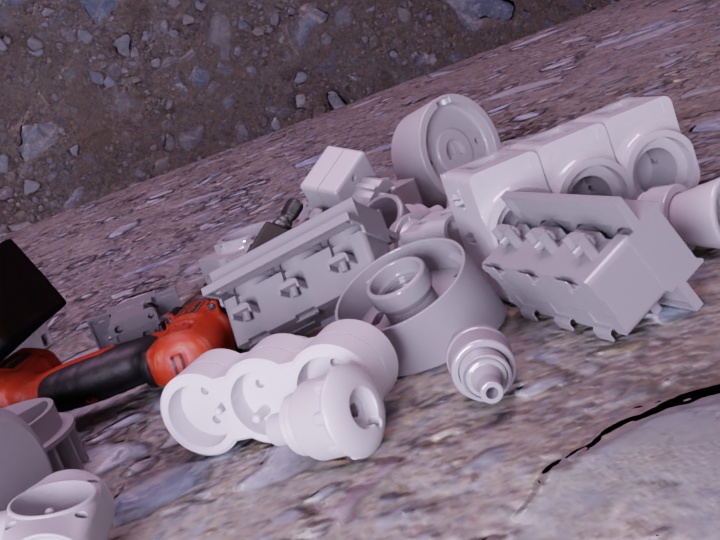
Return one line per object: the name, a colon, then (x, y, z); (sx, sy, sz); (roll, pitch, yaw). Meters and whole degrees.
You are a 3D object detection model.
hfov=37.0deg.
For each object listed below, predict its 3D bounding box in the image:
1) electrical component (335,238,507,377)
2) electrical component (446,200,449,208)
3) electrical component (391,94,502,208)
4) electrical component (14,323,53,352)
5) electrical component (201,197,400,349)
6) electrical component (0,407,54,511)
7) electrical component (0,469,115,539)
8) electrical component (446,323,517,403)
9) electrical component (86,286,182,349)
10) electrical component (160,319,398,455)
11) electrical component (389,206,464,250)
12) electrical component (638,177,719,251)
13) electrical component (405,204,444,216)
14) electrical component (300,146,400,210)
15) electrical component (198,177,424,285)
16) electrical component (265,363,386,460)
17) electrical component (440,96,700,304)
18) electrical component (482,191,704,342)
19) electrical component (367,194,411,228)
electrical component: (0.036, 0.027, 0.669); (0.099, 0.064, 0.099); (-25, 27, 14)
electrical component: (0.111, -0.057, 0.900); (0.079, 0.044, 0.077); (-18, 13, 10)
electrical component: (0.079, -0.110, 1.044); (0.108, 0.108, 0.060); (-30, 10, -38)
electrical component: (-0.372, 0.049, 1.057); (0.056, 0.108, 0.109); (-11, 16, 28)
electrical component: (-0.036, 0.008, 0.750); (0.121, 0.063, 0.079); (-27, -20, 21)
electrical component: (-0.204, 0.118, 0.578); (0.051, 0.080, 0.080); (-21, 12, 13)
electrical component: (-0.162, 0.132, 0.515); (0.079, 0.044, 0.077); (-8, 12, -5)
electrical component: (0.063, 0.051, 0.550); (0.035, 0.035, 0.061); (-19, 15, 4)
electrical component: (-0.190, 0.050, 0.924); (0.081, 0.042, 0.064); (-22, 14, -5)
electrical component: (-0.041, 0.061, 0.625); (0.138, 0.052, 0.074); (-14, 14, 25)
electrical component: (0.056, -0.015, 0.787); (0.057, 0.058, 0.078); (-6, 19, 40)
electrical component: (0.202, -0.032, 0.658); (0.055, 0.045, 0.045); (-7, 18, 47)
electrical component: (0.047, -0.037, 0.919); (0.062, 0.043, 0.043); (-27, 14, -31)
electrical component: (0.004, -0.058, 0.873); (0.077, 0.065, 0.047); (14, 60, 35)
electrical component: (-0.041, -0.026, 0.973); (0.186, 0.060, 0.105); (-28, 15, -31)
electrical component: (-0.021, 0.077, 0.553); (0.062, 0.048, 0.048); (-20, 11, 37)
electrical component: (0.143, -0.048, 0.715); (0.150, 0.089, 0.062); (-23, 13, -12)
electrical component: (0.125, -0.004, 0.613); (0.063, 0.078, 0.121); (-46, 19, -11)
electrical component: (0.035, -0.026, 0.844); (0.044, 0.065, 0.044); (-22, 53, 32)
